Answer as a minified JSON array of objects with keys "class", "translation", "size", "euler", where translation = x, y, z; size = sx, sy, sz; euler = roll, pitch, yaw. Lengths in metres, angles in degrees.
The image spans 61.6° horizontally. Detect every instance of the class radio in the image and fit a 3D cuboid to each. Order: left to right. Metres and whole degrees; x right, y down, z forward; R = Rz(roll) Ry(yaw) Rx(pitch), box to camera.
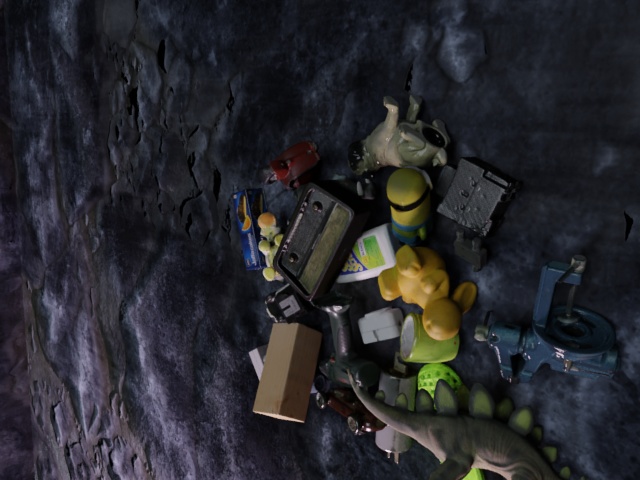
[{"class":"radio","translation":[-0.002,-0.003,1.101],"size":[0.131,0.073,0.229],"euler":[39,118,25]}]

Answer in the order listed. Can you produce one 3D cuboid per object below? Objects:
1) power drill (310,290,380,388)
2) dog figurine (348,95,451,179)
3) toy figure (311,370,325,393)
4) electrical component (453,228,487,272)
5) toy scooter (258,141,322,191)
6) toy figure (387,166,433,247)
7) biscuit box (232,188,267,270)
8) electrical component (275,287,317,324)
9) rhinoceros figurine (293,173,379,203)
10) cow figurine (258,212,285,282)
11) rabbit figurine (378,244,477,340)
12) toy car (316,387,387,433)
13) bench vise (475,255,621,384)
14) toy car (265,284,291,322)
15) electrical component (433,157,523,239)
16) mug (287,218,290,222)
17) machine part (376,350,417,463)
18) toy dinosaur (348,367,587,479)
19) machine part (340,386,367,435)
[{"class":"power drill","translation":[0.036,0.218,1.164],"size":[0.232,0.086,0.207],"euler":[4,103,65]},{"class":"dog figurine","translation":[0.146,-0.161,1.040],"size":[0.190,0.121,0.172],"euler":[-56,48,44]},{"class":"toy figure","translation":[-0.056,0.337,1.322],"size":[0.155,0.057,0.064],"euler":[-2,68,44]},{"class":"electrical component","translation":[0.270,0.020,0.969],"size":[0.063,0.021,0.093],"euler":[37,160,36]},{"class":"toy scooter","translation":[-0.045,-0.164,1.170],"size":[0.135,0.184,0.075],"euler":[-33,82,18]},{"class":"toy figure","translation":[0.169,-0.053,1.000],"size":[0.082,0.089,0.179],"euler":[11,134,20]},{"class":"biscuit box","translation":[-0.166,-0.027,1.360],"size":[0.063,0.059,0.202],"euler":[-13,88,43]},{"class":"electrical component","translation":[-0.067,0.150,1.236],"size":[0.119,0.048,0.075],"euler":[-30,83,39]},{"class":"rhinoceros figurine","translation":[0.035,-0.089,1.152],"size":[0.191,0.073,0.112],"euler":[-1,102,30]},{"class":"cow figurine","translation":[-0.108,0.017,1.304],"size":[0.068,0.098,0.167],"euler":[-11,83,3]},{"class":"rabbit figurine","translation":[0.205,0.109,0.983],"size":[0.122,0.162,0.173],"euler":[-53,41,32]},{"class":"toy car","translation":[0.066,0.341,1.112],"size":[0.202,0.089,0.053],"euler":[12,103,62]},{"class":"bench vise","translation":[0.364,0.124,0.853],"size":[0.224,0.129,0.240],"euler":[18,126,31]},{"class":"toy car","translation":[-0.063,0.136,1.298],"size":[0.202,0.056,0.073],"euler":[-38,79,40]},{"class":"electrical component","translation":[0.272,-0.082,0.959],"size":[0.134,0.058,0.114],"euler":[35,117,32]},{"class":"mug","translation":[-0.019,0.003,1.228],"size":[0.110,0.081,0.107],"euler":[8,114,23]},{"class":"machine part","translation":[0.157,0.346,1.116],"size":[0.079,0.079,0.243],"euler":[11,105,41]},{"class":"toy dinosaur","translation":[0.256,0.353,0.950],"size":[0.472,0.105,0.198],"euler":[13,71,15]},{"class":"machine part","translation":[0.084,0.362,1.206],"size":[0.084,0.039,0.139],"euler":[-38,60,34]}]
